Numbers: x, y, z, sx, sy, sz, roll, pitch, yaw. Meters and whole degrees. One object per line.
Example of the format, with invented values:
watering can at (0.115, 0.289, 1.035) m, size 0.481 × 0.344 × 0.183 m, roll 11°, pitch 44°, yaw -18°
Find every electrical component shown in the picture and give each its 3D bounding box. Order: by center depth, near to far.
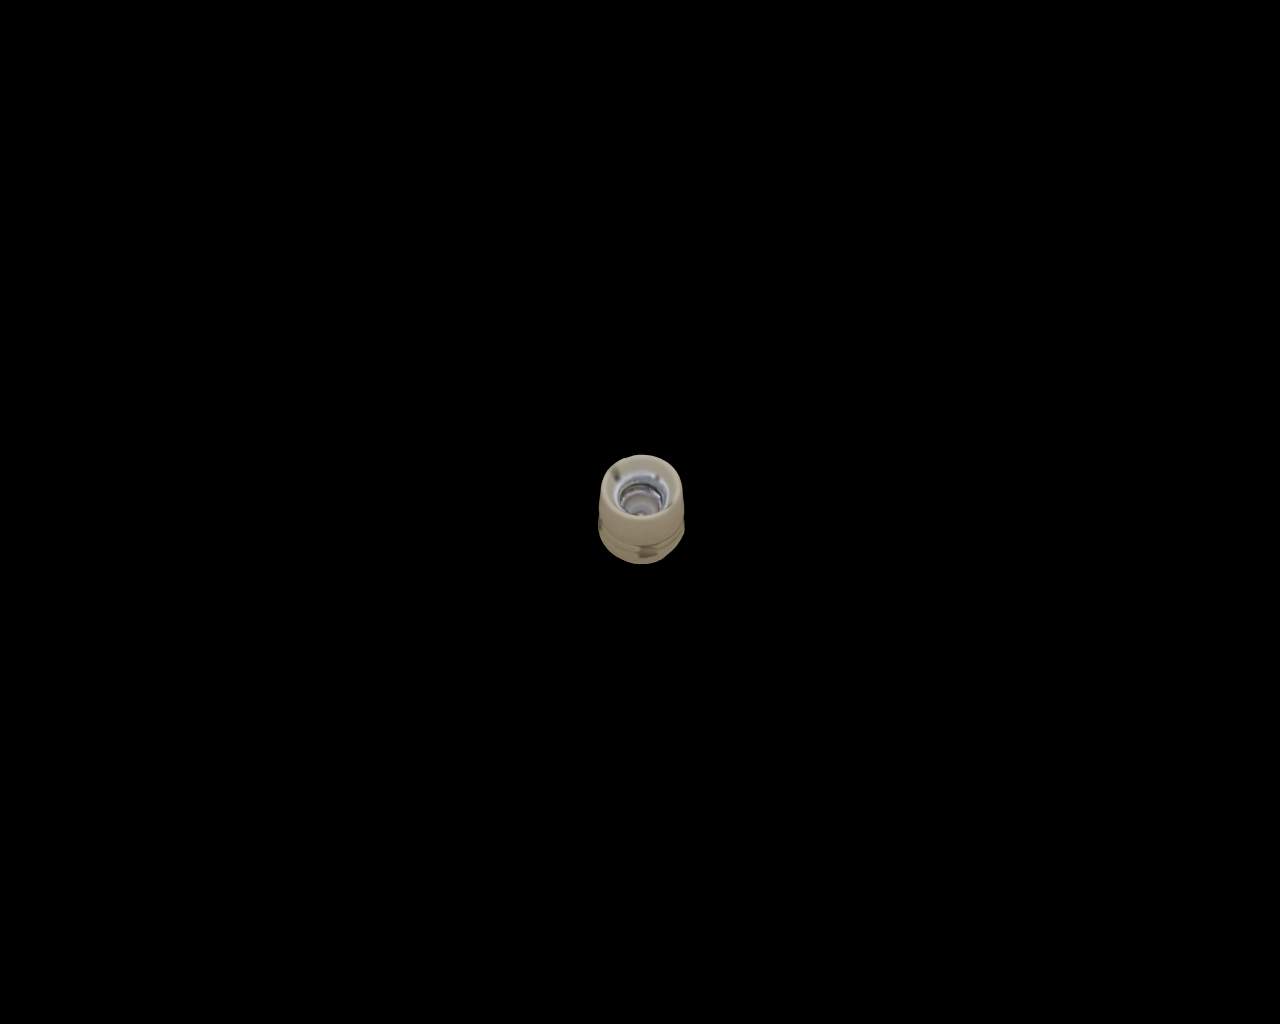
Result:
electrical component at (0.001, -0.003, 0.650) m, size 0.055 × 0.055 × 0.047 m, roll 0°, pitch -34°, yaw 0°
